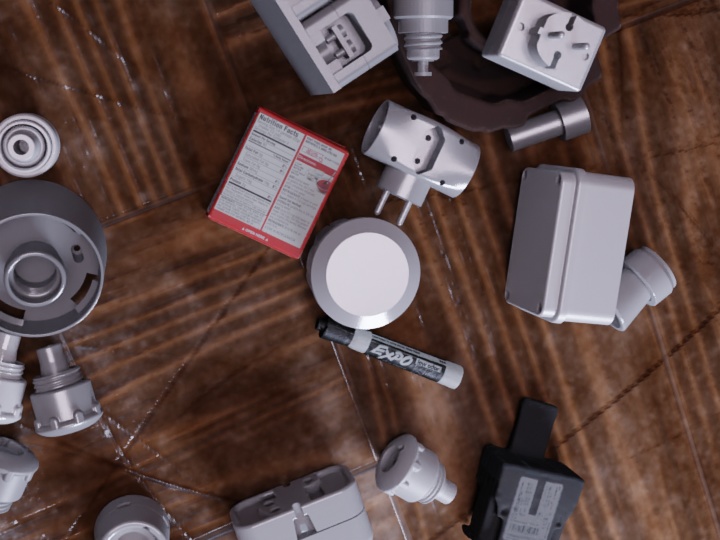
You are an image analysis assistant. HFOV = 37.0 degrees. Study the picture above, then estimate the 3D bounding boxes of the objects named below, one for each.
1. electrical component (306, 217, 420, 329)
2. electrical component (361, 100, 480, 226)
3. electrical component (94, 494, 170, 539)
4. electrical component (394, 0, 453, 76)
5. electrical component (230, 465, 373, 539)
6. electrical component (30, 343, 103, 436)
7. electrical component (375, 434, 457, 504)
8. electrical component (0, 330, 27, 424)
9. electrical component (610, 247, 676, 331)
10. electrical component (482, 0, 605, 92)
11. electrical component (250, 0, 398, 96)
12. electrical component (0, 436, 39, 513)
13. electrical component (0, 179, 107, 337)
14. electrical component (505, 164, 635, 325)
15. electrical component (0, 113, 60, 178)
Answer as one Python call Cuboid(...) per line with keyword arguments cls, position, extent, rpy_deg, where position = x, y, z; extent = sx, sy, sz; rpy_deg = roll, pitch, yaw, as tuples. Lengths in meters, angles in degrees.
Cuboid(cls="electrical component", position=(0.000, 0.000, 0.787), extent=(0.080, 0.051, 0.080), rpy_deg=(-2, 98, -13))
Cuboid(cls="electrical component", position=(0.037, -0.072, 0.789), extent=(0.077, 0.043, 0.079), rpy_deg=(25, 92, -15))
Cuboid(cls="electrical component", position=(-0.165, 0.197, 0.780), extent=(0.055, 0.047, 0.055), rpy_deg=(-2, 98, -13))
Cuboid(cls="electrical component", position=(0.043, -0.170, 0.723), extent=(0.040, 0.040, 0.078), rpy_deg=(-2, 100, -12))
Cuboid(cls="electrical component", position=(-0.042, 0.194, 0.804), extent=(0.095, 0.054, 0.059), rpy_deg=(-20, 102, -9))
Cuboid(cls="electrical component", position=(-0.211, 0.083, 0.756), extent=(0.048, 0.048, 0.062), rpy_deg=(-15, 94, -10))
Cuboid(cls="electrical component", position=(0.046, 0.158, 0.825), extent=(0.062, 0.048, 0.048), rpy_deg=(34, 90, -22))
Cuboid(cls="electrical component", position=(-0.252, 0.073, 0.745), extent=(0.048, 0.048, 0.062), rpy_deg=(16, 87, -15))
Cuboid(cls="electrical component", position=(0.212, 0.014, 0.841), extent=(0.055, 0.045, 0.045), rpy_deg=(-37, 104, -6))
Cuboid(cls="electrical component", position=(0.130, -0.154, 0.725), extent=(0.066, 0.077, 0.047), rpy_deg=(21, 96, -15))
Cuboid(cls="electrical component", position=(-0.041, -0.199, 0.729), extent=(0.062, 0.089, 0.150), rpy_deg=(-35, 104, -6))
Cuboid(cls="electrical component", position=(-0.258, 0.151, 0.755), extent=(0.048, 0.048, 0.062), rpy_deg=(23, 99, -15))
Cuboid(cls="electrical component", position=(-0.224, -0.006, 0.741), extent=(0.099, 0.064, 0.099), rpy_deg=(-6, 113, -14))
Cuboid(cls="electrical component", position=(0.155, -0.020, 0.806), extent=(0.057, 0.078, 0.113), rpy_deg=(6, 97, -16))
Cuboid(cls="electrical component", position=(-0.224, -0.083, 0.719), extent=(0.043, 0.062, 0.043), rpy_deg=(-2, 99, -12))
